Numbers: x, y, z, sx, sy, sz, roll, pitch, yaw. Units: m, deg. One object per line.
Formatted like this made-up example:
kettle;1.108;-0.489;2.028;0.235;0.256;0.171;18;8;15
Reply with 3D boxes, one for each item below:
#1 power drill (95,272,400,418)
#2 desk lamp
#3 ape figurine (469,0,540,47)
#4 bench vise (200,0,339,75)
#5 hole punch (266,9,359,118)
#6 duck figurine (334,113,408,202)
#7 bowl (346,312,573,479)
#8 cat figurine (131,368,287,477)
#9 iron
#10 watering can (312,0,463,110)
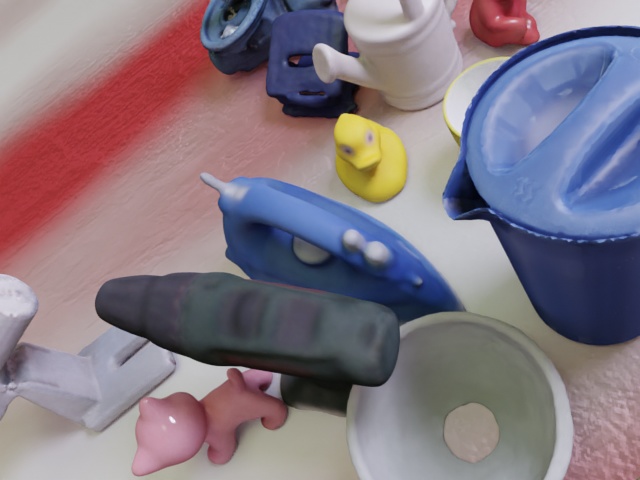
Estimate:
power drill;-0.035;0.087;0.468;0.228;0.209;0.075;0;66;27
desk lamp;-0.297;0.124;0.576;0.203;0.214;0.117;-39;55;4
ape figurine;0.190;-0.253;0.598;0.075;0.092;0.078;16;73;32
bench vise;-0.082;-0.312;0.685;0.207;0.220;0.121;-29;56;11
hole punch;-0.009;-0.206;0.674;0.108;0.091;0.101;8;69;29
duck figurine;0.042;-0.099;0.598;0.077;0.086;0.104;-30;56;11
bowl;0.109;0.145;0.448;0.167;0.075;0.167;-11;61;21
cat figurine;-0.111;0.161;0.524;0.128;0.118;0.067;-38;55;5
iron;0.005;0.002;0.532;0.257;0.142;0.119;21;76;33
watering can;0.071;-0.222;0.579;0.100;0.195;0.173;23;77;34
